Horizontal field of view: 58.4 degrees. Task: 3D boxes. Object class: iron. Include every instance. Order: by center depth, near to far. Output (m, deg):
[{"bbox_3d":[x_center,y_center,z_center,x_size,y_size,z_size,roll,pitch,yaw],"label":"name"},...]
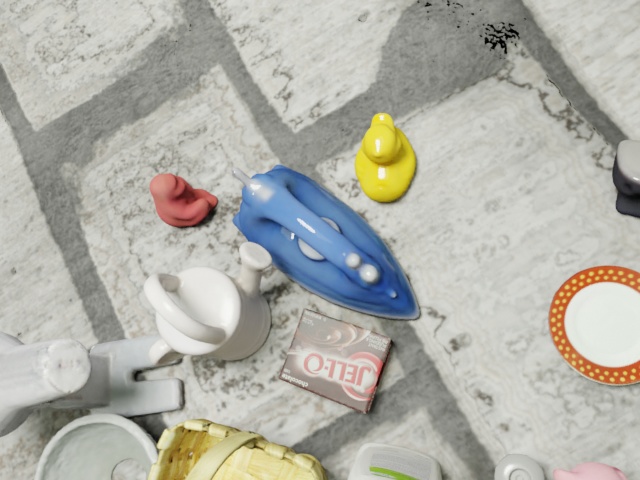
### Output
[{"bbox_3d":[0.006,0.002,0.658,0.257,0.142,0.119,36,86,18],"label":"iron"}]

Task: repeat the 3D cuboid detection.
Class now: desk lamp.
[{"bbox_3d":[-0.295,0.155,0.650,0.203,0.214,0.118,-12,74,10],"label":"desk lamp"}]

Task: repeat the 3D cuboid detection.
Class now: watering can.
[{"bbox_3d":[-0.127,0.074,0.643,0.100,0.194,0.173,24,83,17],"label":"watering can"}]

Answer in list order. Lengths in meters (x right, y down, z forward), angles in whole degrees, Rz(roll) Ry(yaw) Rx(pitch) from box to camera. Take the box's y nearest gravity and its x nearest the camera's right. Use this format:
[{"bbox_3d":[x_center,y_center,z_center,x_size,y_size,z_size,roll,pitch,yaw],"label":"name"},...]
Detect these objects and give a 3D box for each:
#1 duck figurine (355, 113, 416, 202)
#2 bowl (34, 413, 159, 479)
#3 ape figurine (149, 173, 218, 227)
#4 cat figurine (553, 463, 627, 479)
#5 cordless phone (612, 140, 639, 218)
[{"bbox_3d":[0.076,-0.104,0.698,0.077,0.086,0.104,1,77,13],"label":"duck figurine"},{"bbox_3d":[-0.246,0.291,0.679,0.167,0.075,0.167,-3,76,12],"label":"bowl"},{"bbox_3d":[-0.187,-0.058,0.742,0.076,0.092,0.077,-31,72,4],"label":"ape figurine"},{"bbox_3d":[0.277,0.264,0.545,0.067,0.118,0.127,-33,72,3],"label":"cat figurine"},{"bbox_3d":[0.384,-0.079,0.571,0.147,0.185,0.094,13,79,16],"label":"cordless phone"}]
